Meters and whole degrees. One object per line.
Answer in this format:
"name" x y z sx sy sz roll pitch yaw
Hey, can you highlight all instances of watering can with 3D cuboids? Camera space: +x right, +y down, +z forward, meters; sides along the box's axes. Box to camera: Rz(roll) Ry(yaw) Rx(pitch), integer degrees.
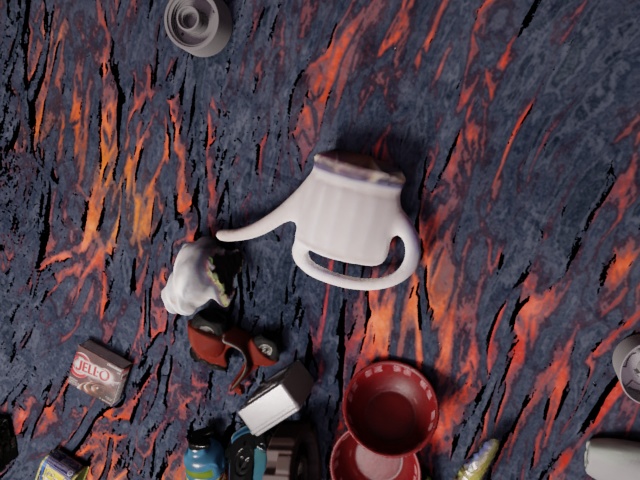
"watering can" 0.003 -0.043 0.852 0.348 0.105 0.222 16 102 9

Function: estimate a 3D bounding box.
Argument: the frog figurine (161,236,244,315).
"frog figurine" -0.234 0.067 0.926 0.158 0.121 0.140 -14 64 24

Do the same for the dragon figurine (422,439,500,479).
"dragon figurine" 0.233 0.535 0.920 0.241 0.124 0.406 40 109 -15
